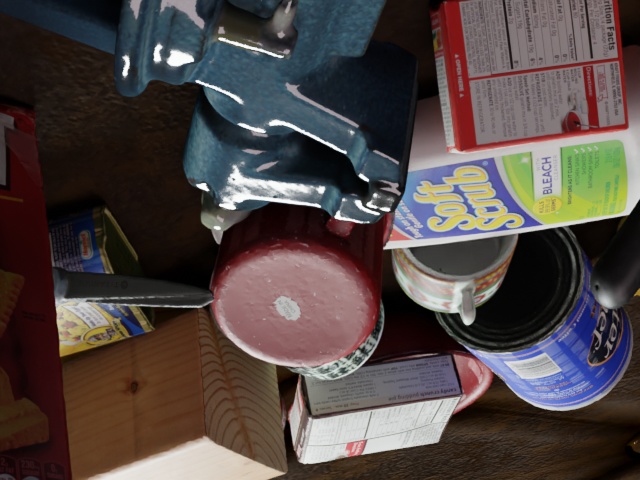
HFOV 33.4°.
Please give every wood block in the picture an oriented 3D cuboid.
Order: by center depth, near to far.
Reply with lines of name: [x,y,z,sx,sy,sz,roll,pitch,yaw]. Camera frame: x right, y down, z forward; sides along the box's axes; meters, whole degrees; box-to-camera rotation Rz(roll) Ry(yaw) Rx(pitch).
wood block: [-0.135,0.131,0.704,0.206,0.091,0.090,-23,146,23]

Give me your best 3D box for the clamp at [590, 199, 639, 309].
clamp: [0.227,-0.066,0.550,0.164,0.036,0.210,-7,121,-31]

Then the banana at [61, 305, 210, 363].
banana: [-0.100,0.067,0.735,0.197,0.037,0.070,-4,149,-14]

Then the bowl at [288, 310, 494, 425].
bowl: [0.050,0.100,0.826,0.162,0.055,0.162,-9,150,-6]

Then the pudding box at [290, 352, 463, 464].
pudding box: [0.038,0.121,0.763,0.113,0.039,0.090,-8,149,-11]

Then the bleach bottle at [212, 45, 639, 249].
bleach bottle: [0.063,-0.034,0.599,0.251,0.068,0.102,-13,141,5]

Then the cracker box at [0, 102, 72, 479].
cracker box: [-0.198,0.024,0.451,0.163,0.214,0.072,11,140,-35]

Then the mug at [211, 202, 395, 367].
mug: [-0.003,0.001,0.526,0.093,0.081,0.117,27,124,-15]

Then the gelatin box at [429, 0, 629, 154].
gelatin box: [0.103,-0.084,0.521,0.089,0.073,0.030,-9,-174,-8]

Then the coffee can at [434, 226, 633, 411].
coffee can: [0.148,0.050,0.732,0.103,0.103,0.140,-24,148,18]

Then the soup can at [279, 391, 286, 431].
soup can: [-0.061,0.126,0.797,0.068,0.068,0.102,-12,164,-1]

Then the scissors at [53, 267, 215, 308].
scissors: [-0.148,0.040,0.546,0.202,0.096,0.016,20,-179,29]

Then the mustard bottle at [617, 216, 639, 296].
mustard bottle: [0.253,-0.016,0.704,0.096,0.058,0.192,-3,148,-25]

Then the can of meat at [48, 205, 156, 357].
can of meat: [-0.152,0.029,0.633,0.084,0.057,0.102,-16,150,1]
